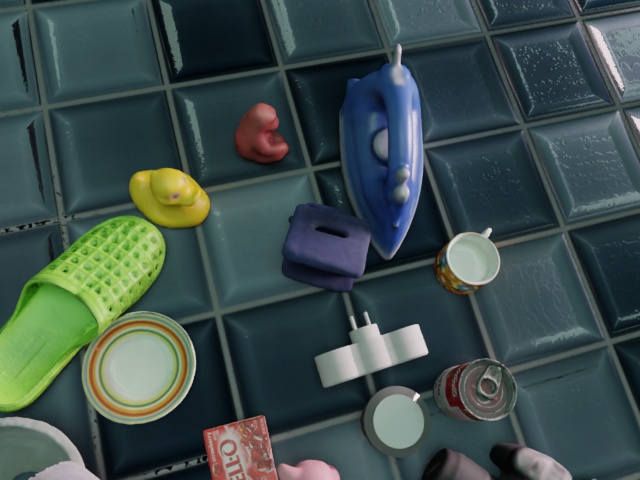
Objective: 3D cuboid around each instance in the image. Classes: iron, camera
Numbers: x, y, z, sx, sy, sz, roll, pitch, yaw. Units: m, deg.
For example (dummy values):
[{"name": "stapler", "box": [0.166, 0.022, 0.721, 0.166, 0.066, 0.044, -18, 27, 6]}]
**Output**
[{"name": "iron", "box": [0.094, -0.115, 0.745, 0.118, 0.141, 0.258, -1, 73, -7]}, {"name": "camera", "box": [0.196, 0.289, 0.655, 0.137, 0.101, 0.143, 35, 72, 5]}]

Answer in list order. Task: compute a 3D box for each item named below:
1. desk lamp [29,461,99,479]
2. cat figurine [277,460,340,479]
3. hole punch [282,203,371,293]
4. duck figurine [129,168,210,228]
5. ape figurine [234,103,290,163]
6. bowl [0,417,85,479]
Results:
[{"name": "desk lamp", "box": [-0.192, 0.307, 0.543, 0.203, 0.213, 0.118, 32, 72, 4]}, {"name": "cat figurine", "box": [0.001, 0.292, 0.621, 0.067, 0.117, 0.128, -24, 77, -13]}, {"name": "hole punch", "box": [0.007, 0.003, 0.725, 0.108, 0.091, 0.101, 15, 72, -2]}, {"name": "duck figurine", "box": [-0.193, -0.063, 0.724, 0.104, 0.086, 0.077, 22, 72, 0]}, {"name": "ape figurine", "box": [-0.077, -0.148, 0.761, 0.076, 0.092, 0.078, -8, 74, -9]}, {"name": "bowl", "box": [-0.324, 0.276, 0.609, 0.167, 0.074, 0.167, 2, 73, -6]}]
